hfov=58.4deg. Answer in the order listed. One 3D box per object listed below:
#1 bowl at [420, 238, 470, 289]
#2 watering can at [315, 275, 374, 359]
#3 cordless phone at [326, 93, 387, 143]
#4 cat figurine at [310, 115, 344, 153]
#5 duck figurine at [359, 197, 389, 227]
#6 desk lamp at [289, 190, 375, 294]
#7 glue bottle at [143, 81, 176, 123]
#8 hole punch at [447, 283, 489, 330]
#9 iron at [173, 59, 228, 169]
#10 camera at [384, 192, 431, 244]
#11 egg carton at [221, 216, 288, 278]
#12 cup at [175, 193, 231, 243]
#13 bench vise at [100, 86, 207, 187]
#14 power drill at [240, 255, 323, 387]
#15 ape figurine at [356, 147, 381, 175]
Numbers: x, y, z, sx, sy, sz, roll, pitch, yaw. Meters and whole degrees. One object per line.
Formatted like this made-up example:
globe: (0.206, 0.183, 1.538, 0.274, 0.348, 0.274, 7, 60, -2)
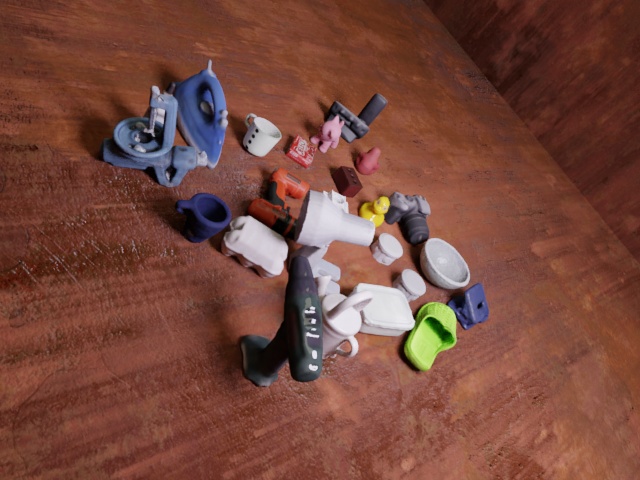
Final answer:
bowl: (0.345, 0.081, 1.648, 0.168, 0.074, 0.167, 25, 41, -23)
watering can: (0.032, 0.154, 1.188, 0.173, 0.193, 0.101, 47, 37, 5)
cordless phone: (0.119, -0.418, 1.833, 0.148, 0.184, 0.094, 37, 37, -9)
cat figurine: (0.034, -0.326, 1.722, 0.067, 0.117, 0.128, 45, 37, 3)
duck figurine: (0.166, -0.091, 1.640, 0.077, 0.086, 0.105, 41, 37, -3)
desk lamp: (0.012, 0.005, 1.299, 0.204, 0.213, 0.118, 27, 40, -21)
glue bottle: (-0.359, -0.284, 1.273, 0.037, 0.173, 0.078, 15, 45, -32)
hole punch: (0.433, 0.186, 1.613, 0.109, 0.091, 0.101, -18, 67, -50)
iron: (-0.271, -0.316, 1.411, 0.119, 0.141, 0.258, 2, 53, -41)
camera: (0.273, -0.066, 1.702, 0.144, 0.100, 0.136, 16, 44, -31)
egg carton: (-0.142, 0.015, 1.267, 0.150, 0.069, 0.107, 32, 38, -15)
cup: (-0.257, -0.040, 1.195, 0.118, 0.094, 0.091, 14, 46, -33)
bench vise: (-0.329, -0.224, 1.203, 0.208, 0.219, 0.121, 0, 54, -43)
power drill: (-0.067, 0.172, 1.069, 0.076, 0.208, 0.229, 13, 46, -34)
ape figurine: (0.156, -0.251, 1.783, 0.078, 0.092, 0.076, 44, 37, 1)
